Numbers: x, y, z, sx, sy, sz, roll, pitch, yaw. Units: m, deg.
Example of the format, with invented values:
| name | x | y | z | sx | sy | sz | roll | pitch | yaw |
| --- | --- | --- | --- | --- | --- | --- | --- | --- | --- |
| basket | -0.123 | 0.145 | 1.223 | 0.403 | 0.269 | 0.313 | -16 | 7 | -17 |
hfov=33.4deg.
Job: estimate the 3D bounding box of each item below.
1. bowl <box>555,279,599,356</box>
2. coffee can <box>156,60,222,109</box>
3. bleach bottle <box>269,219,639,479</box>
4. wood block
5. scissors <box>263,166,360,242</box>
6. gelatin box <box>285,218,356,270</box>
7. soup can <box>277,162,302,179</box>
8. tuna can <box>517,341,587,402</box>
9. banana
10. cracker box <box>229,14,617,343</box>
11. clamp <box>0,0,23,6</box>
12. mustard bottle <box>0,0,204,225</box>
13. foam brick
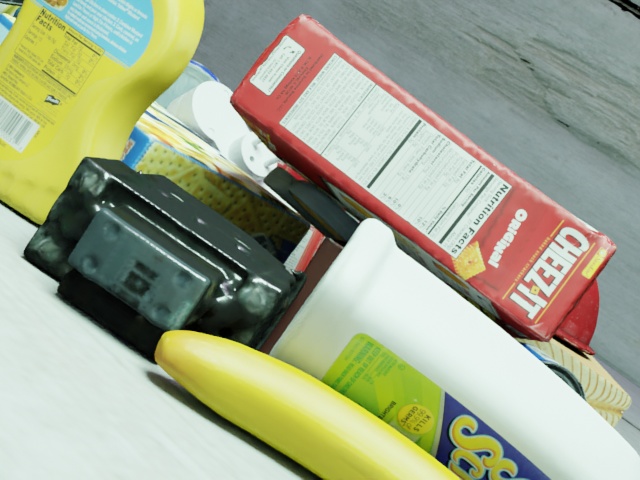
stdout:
| name | x | y | z | sx | sy | sz | roll | pitch | yaw |
| --- | --- | --- | --- | --- | --- | --- | --- | --- | --- |
| bowl | 0.151 | 0.018 | 0.797 | 0.162 | 0.055 | 0.162 | 33 | 6 | -4 |
| coffee can | -0.131 | -0.110 | 0.946 | 0.102 | 0.103 | 0.140 | 33 | 6 | -10 |
| bleach bottle | 0.095 | 0.102 | 0.491 | 0.251 | 0.103 | 0.068 | 35 | 37 | 1 |
| wood block | 0.155 | 0.108 | 0.808 | 0.091 | 0.090 | 0.206 | 35 | 6 | 2 |
| scissors | 0.045 | 0.021 | 0.659 | 0.202 | 0.016 | 0.096 | 40 | -4 | 2 |
| gelatin box | -0.006 | 0.001 | 0.863 | 0.030 | 0.073 | 0.089 | 28 | 5 | 12 |
| soup can | -0.047 | -0.051 | 0.925 | 0.068 | 0.102 | 0.068 | 33 | 6 | -4 |
| tuna can | 0.112 | 0.104 | 0.631 | 0.086 | 0.086 | 0.034 | 30 | 6 | -29 |
| banana | 0.020 | 0.095 | 0.436 | 0.198 | 0.037 | 0.069 | 36 | 4 | 18 |
| cracker box | 0.059 | -0.031 | 0.635 | 0.214 | 0.072 | 0.164 | 37 | -1 | 6 |
| clamp | -0.321 | -0.200 | 0.821 | 0.210 | 0.036 | 0.164 | 18 | 27 | -4 |
| mustard bottle | -0.117 | -0.107 | 0.563 | 0.096 | 0.192 | 0.058 | 37 | 7 | 22 |
| foam brick | 0.009 | 0.044 | 0.594 | 0.053 | 0.078 | 0.051 | 34 | 7 | 15 |
